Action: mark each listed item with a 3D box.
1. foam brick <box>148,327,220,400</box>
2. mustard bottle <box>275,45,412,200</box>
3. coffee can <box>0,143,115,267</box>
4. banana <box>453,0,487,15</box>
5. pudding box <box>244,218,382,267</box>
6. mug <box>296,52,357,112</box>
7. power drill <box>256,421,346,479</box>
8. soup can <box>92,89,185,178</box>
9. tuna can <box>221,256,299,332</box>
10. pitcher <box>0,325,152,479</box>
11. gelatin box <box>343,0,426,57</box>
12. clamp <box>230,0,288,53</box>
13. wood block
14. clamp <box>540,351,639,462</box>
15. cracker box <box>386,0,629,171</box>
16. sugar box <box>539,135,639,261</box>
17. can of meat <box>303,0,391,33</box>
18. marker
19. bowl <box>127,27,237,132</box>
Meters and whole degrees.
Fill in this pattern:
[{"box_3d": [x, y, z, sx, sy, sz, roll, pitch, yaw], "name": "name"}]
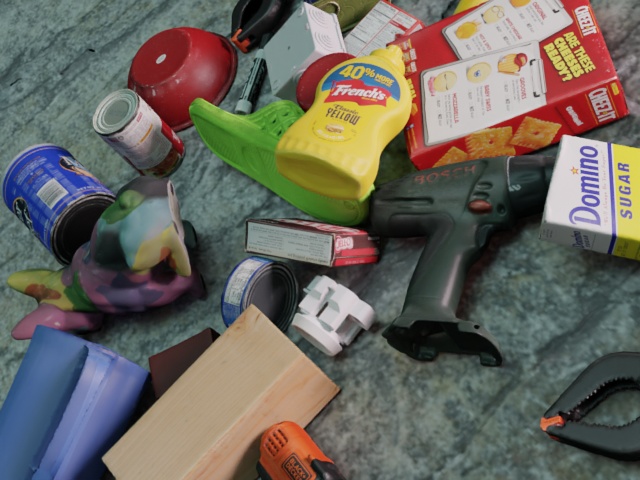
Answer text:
[{"box_3d": [-0.127, 0.136, 1.095, 0.078, 0.051, 0.053, -26, 52, 13], "name": "foam brick"}, {"box_3d": [0.037, -0.128, 1.058, 0.096, 0.058, 0.191, 18, 54, 18], "name": "mustard bottle"}, {"box_3d": [-0.306, -0.041, 1.278, 0.103, 0.102, 0.140, -48, 50, -5], "name": "coffee can"}, {"box_3d": [0.212, -0.284, 1.178, 0.198, 0.037, 0.070, -33, 49, 7], "name": "banana"}, {"box_3d": [-0.007, 0.001, 1.085, 0.114, 0.089, 0.039, 7, 95, 34], "name": "pudding box"}, {"box_3d": [0.031, -0.144, 1.163, 0.093, 0.081, 0.117, -40, 49, 2], "name": "mug"}, {"box_3d": [-0.040, 0.277, 0.939, 0.187, 0.057, 0.185, -46, 43, 1], "name": "power drill"}, {"box_3d": [-0.217, -0.125, 1.281, 0.069, 0.102, 0.068, -15, 54, 22], "name": "soup can"}, {"box_3d": [-0.061, 0.060, 1.083, 0.034, 0.086, 0.086, 14, 69, 36], "name": "tuna can"}, {"box_3d": [-0.274, 0.215, 1.073, 0.145, 0.149, 0.242, 13, 71, 30], "name": "pitcher"}, {"box_3d": [0.070, -0.227, 1.229, 0.089, 0.030, 0.073, -46, 48, -3], "name": "gelatin box"}, {"box_3d": [-0.056, -0.316, 1.349, 0.120, 0.039, 0.171, 0, 65, 47], "name": "clamp"}, {"box_3d": [-0.094, 0.177, 1.024, 0.206, 0.090, 0.091, -46, 50, -4], "name": "wood block"}, {"box_3d": [0.286, 0.133, 0.868, 0.210, 0.036, 0.164, -27, 52, 16], "name": "clamp"}, {"box_3d": [0.186, -0.165, 1.095, 0.214, 0.072, 0.164, -20, 53, 17], "name": "cracker box"}, {"box_3d": [0.288, -0.029, 0.930, 0.176, 0.048, 0.093, 13, 66, 11], "name": "sugar box"}, {"box_3d": [0.026, -0.303, 1.285, 0.102, 0.057, 0.084, -23, 50, 15], "name": "can of meat"}, {"box_3d": [-0.078, -0.203, 1.305, 0.020, 0.020, 0.121, 1, 62, 31], "name": "marker"}, {"box_3d": [-0.187, -0.216, 1.353, 0.162, 0.055, 0.162, -15, 55, 22], "name": "bowl"}]
